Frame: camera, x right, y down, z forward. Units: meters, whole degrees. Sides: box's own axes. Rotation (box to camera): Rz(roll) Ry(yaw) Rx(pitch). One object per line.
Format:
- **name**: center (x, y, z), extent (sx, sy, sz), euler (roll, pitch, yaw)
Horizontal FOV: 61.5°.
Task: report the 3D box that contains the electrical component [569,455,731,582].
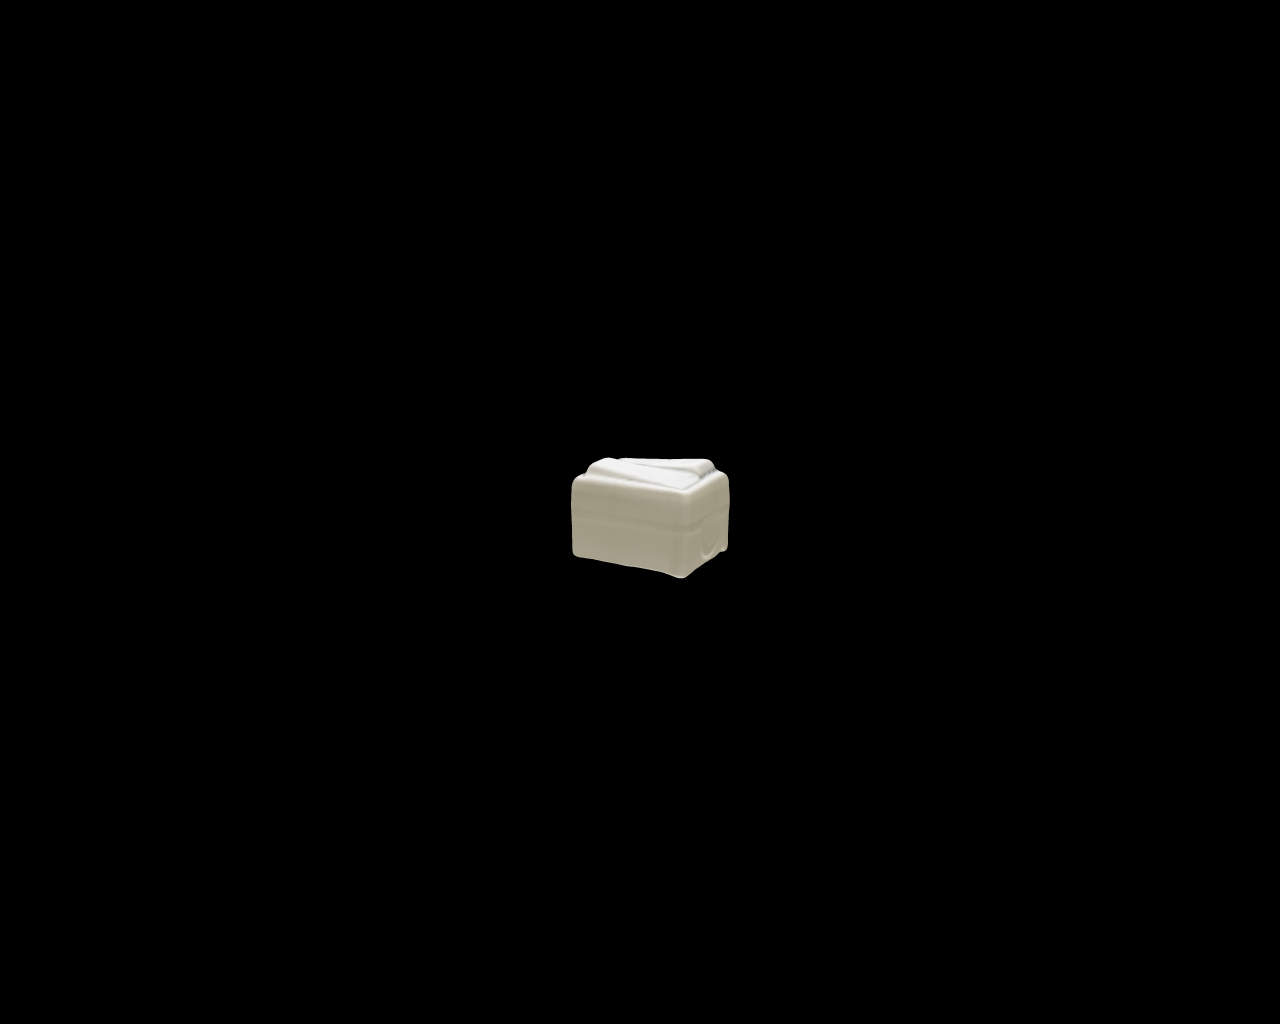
- **electrical component**: center (0.001, -0.003, 0.650), extent (0.096, 0.061, 0.062), euler (9, 19, 29)
